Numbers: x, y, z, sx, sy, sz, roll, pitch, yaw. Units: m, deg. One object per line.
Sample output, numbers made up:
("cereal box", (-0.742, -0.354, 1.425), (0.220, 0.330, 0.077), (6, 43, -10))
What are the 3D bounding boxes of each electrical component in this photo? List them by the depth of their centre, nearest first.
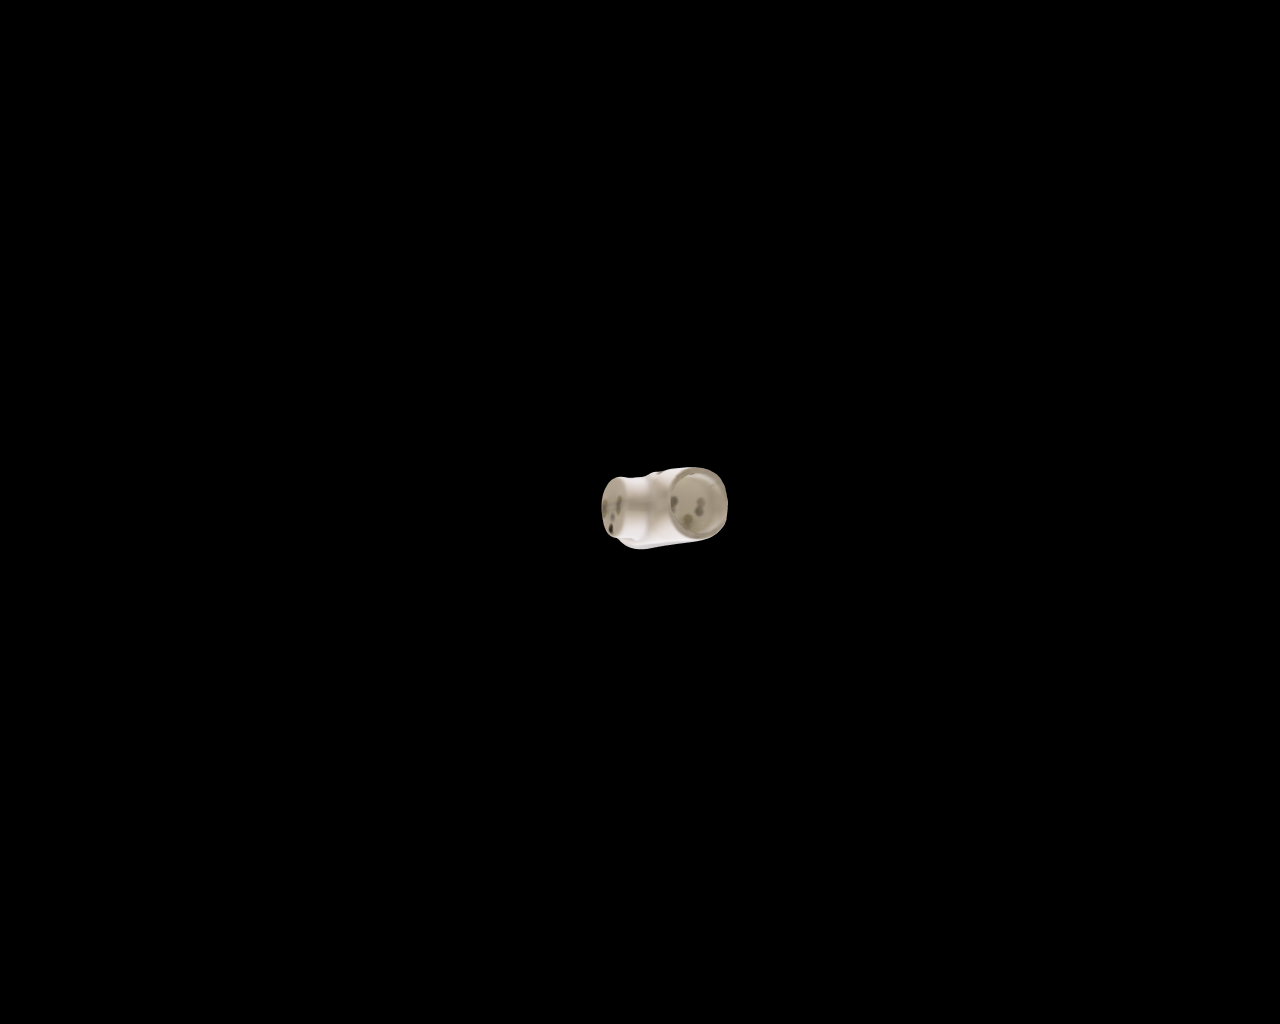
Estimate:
("electrical component", (0.001, -0.003, 0.650), (0.079, 0.044, 0.077), (4, -8, -27))
